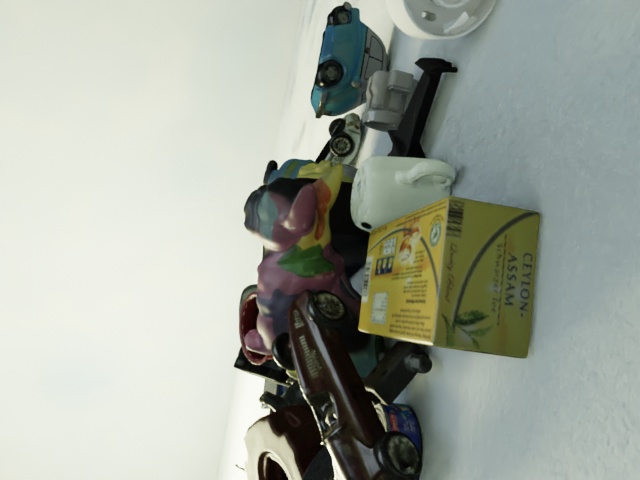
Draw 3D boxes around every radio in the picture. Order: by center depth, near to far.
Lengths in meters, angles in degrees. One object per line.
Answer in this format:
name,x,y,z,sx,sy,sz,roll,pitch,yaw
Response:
radio,-0.001,-0.002,0.726,0.229,0.131,0.073,125,149,-65

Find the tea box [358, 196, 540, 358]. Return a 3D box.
tea box,0.088,0.031,0.411,0.169,0.068,0.098,160,119,-77

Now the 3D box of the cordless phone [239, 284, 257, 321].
cordless phone,-0.064,0.140,0.894,0.184,0.147,0.088,-113,26,-76

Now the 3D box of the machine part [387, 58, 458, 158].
machine part,0.100,-0.123,0.564,0.084,0.039,0.138,-86,9,-50

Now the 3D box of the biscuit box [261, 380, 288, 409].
biscuit box,-0.070,0.292,1.039,0.202,0.059,0.063,123,156,-66

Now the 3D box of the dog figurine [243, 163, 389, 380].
dog figurine,0.001,0.035,0.562,0.108,0.192,0.219,-39,-31,-52

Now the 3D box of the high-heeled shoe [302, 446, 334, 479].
high-heeled shoe,0.036,0.312,0.527,0.249,0.086,0.145,-62,-45,-67

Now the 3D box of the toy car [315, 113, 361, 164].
toy car,0.012,-0.124,0.905,0.201,0.056,0.073,-55,20,29

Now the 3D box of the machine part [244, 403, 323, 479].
machine part,-0.034,0.294,0.660,0.180,0.056,0.179,14,108,53

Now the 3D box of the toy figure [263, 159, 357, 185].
toy figure,-0.009,-0.077,0.814,0.180,0.082,0.089,11,101,38

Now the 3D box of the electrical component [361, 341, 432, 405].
electrical component,0.065,0.121,0.486,0.063,0.021,0.094,-45,5,-18

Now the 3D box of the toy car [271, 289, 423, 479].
toy car,0.011,0.135,0.464,0.089,0.053,0.202,-53,52,39

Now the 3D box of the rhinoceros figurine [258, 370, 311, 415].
rhinoceros figurine,-0.022,0.240,0.749,0.073,0.112,0.190,-19,-33,-52

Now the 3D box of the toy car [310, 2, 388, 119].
toy car,0.045,-0.249,0.777,0.109,0.103,0.161,145,138,-81

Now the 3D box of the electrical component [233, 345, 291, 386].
electrical component,-0.075,0.205,0.892,0.134,0.115,0.058,76,-150,-70

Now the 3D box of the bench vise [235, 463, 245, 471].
bench vise,-0.079,0.435,0.820,0.223,0.129,0.240,115,165,-68
